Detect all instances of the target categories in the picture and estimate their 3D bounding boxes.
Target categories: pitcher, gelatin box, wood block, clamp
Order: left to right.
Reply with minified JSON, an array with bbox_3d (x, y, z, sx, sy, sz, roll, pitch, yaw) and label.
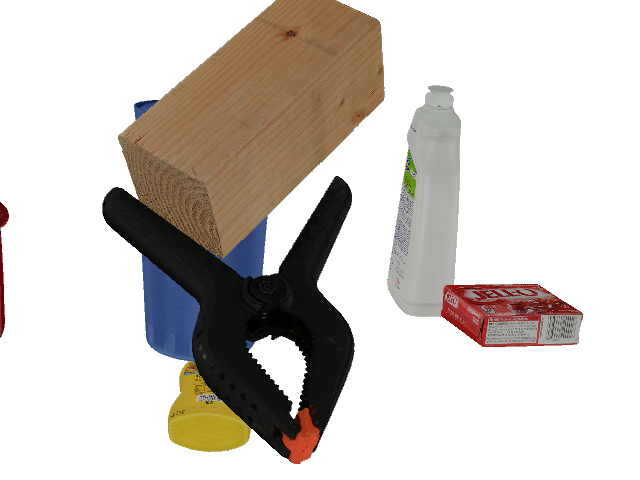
[{"bbox_3d":[-0.106,-0.016,1.029,0.149,0.243,0.145,-2,14,-19],"label":"pitcher"},{"bbox_3d":[-0.045,0.036,0.637,0.164,0.210,0.036,0,-43,-13],"label":"clamp"},{"bbox_3d":[-0.047,-0.097,0.836,0.091,0.205,0.090,30,-29,26],"label":"wood block"},{"bbox_3d":[0.151,0.058,0.850,0.089,0.030,0.073,1,16,-19],"label":"gelatin box"}]

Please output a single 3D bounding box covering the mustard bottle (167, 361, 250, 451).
[{"bbox_3d":[-0.129,0.183,1.322,0.096,0.058,0.191,0,26,1],"label":"mustard bottle"}]

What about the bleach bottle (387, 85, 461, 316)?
[{"bbox_3d":[0.124,-0.047,1.204,0.068,0.251,0.102,-1,23,-13],"label":"bleach bottle"}]

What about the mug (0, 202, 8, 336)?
[{"bbox_3d":[-0.241,0.026,0.633,0.093,0.081,0.117,19,27,32],"label":"mug"}]
